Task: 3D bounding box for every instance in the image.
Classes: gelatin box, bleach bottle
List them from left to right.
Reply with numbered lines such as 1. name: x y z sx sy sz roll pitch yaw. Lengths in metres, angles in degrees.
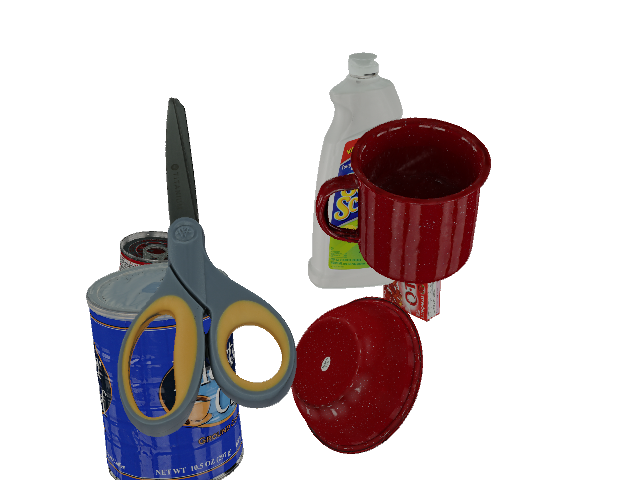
1. bleach bottle: 0.036 -0.074 1.142 0.102 0.251 0.068 -3 24 -5
2. gelatin box: 0.113 0.047 1.327 0.030 0.089 0.073 -26 35 -38

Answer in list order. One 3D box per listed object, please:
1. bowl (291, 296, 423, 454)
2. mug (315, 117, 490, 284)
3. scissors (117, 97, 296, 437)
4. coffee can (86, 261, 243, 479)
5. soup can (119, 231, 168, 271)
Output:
1. bowl: 0.022 0.127 1.057 0.162 0.162 0.055 0 -18 45
2. mug: 0.055 -0.023 0.732 0.117 0.081 0.093 -6 42 -6
3. scissors: -0.052 0.007 0.552 0.096 0.201 0.016 6 -32 5
4. coffee can: -0.112 0.098 0.784 0.103 0.140 0.103 -3 18 1
5. soup can: -0.157 0.051 1.007 0.068 0.102 0.068 6 22 -3
